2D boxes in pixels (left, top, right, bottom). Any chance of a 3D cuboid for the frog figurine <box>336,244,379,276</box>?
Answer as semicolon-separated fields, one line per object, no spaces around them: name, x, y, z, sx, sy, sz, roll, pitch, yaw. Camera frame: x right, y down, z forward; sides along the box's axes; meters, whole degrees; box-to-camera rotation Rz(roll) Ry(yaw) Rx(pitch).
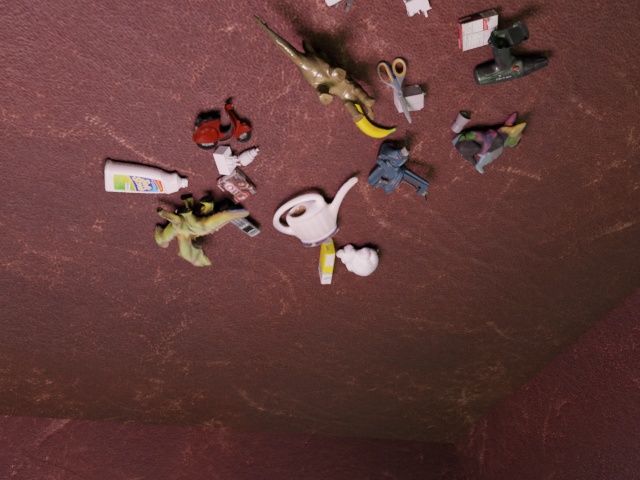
frog figurine;0.149;0.075;2.044;0.159;0.125;0.135;13;149;-38

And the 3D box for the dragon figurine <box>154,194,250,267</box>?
dragon figurine;-0.412;-0.019;1.753;0.411;0.124;0.238;9;122;22

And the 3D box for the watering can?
watering can;0.006;-0.094;1.858;0.346;0.106;0.220;-22;134;9
